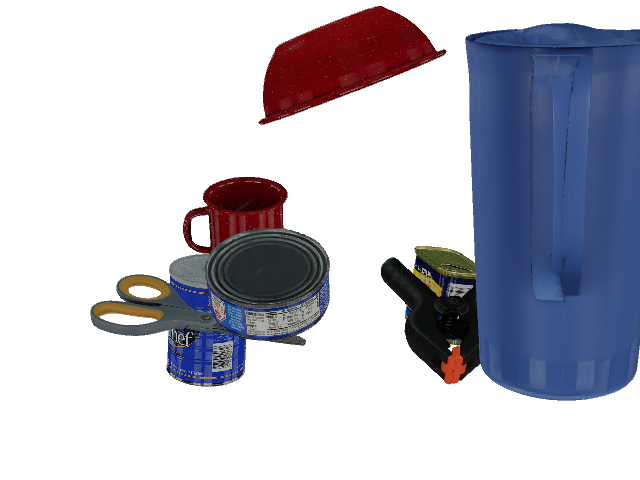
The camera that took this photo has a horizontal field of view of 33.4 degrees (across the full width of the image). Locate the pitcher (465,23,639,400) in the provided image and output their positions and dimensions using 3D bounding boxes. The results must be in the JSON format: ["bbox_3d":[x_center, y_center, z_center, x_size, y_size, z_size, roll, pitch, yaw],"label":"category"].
[{"bbox_3d":[0.159,-0.019,0.707,0.149,0.243,0.145,-10,17,-27],"label":"pitcher"}]

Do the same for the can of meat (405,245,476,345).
[{"bbox_3d":[0.137,0.061,1.189,0.057,0.084,0.102,5,14,-19],"label":"can of meat"}]

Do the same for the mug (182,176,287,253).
[{"bbox_3d":[-0.094,-0.014,1.185,0.117,0.081,0.093,-7,29,-14],"label":"mug"}]

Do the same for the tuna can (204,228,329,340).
[{"bbox_3d":[-0.036,0.030,0.737,0.086,0.034,0.086,-2,37,1],"label":"tuna can"}]

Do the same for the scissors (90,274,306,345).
[{"bbox_3d":[-0.116,0.066,1.022,0.201,0.016,0.096,3,33,-5],"label":"scissors"}]

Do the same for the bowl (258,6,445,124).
[{"bbox_3d":[0.016,-0.147,0.860,0.162,0.055,0.162,-21,8,3],"label":"bowl"}]

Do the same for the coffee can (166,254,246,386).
[{"bbox_3d":[-0.143,0.100,1.358,0.103,0.140,0.103,4,20,-2],"label":"coffee can"}]

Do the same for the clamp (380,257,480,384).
[{"bbox_3d":[0.124,0.066,0.956,0.120,0.039,0.171,-5,33,-4],"label":"clamp"}]
